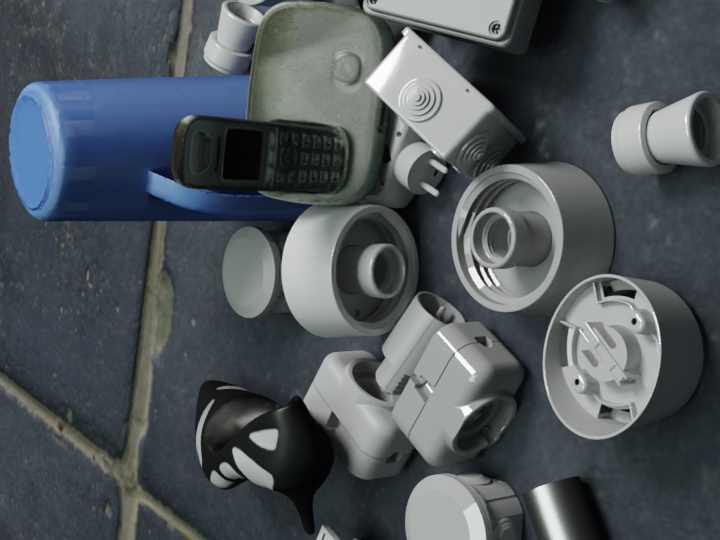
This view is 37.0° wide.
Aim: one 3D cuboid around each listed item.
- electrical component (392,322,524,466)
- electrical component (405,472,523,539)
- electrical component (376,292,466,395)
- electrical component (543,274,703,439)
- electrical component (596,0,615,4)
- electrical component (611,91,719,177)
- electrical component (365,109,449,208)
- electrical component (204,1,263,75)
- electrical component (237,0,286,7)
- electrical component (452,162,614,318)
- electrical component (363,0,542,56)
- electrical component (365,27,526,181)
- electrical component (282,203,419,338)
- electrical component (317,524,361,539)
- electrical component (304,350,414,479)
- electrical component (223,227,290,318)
[{"bbox_3d":[0.072,0.092,0.772,0.059,0.054,0.095,49,125,37],"label":"electrical component"},{"bbox_3d":[0.075,0.185,0.772,0.080,0.051,0.080,0,90,49],"label":"electrical component"},{"bbox_3d":[0.040,0.061,0.810,0.043,0.043,0.081,50,118,37],"label":"electrical component"},{"bbox_3d":[0.159,0.052,0.664,0.099,0.064,0.099,0,90,49],"label":"electrical component"},{"bbox_3d":[0.154,-0.206,0.675,0.057,0.058,0.078,-56,51,30],"label":"electrical component"},{"bbox_3d":[0.186,-0.081,0.647,0.055,0.045,0.045,-5,86,50],"label":"electrical component"},{"bbox_3d":[0.039,-0.083,0.820,0.079,0.043,0.077,40,119,42],"label":"electrical component"},{"bbox_3d":[-0.116,-0.215,0.999,0.045,0.045,0.055,54,128,35],"label":"electrical component"},{"bbox_3d":[-0.064,-0.278,0.926,0.108,0.060,0.108,0,90,49],"label":"electrical component"},{"bbox_3d":[0.109,-0.021,0.725,0.108,0.060,0.108,0,90,49],"label":"electrical component"},{"bbox_3d":[0.071,-0.210,0.719,0.109,0.056,0.108,19,99,22],"label":"electrical component"},{"bbox_3d":[0.059,-0.110,0.740,0.048,0.100,0.099,-47,69,10],"label":"electrical component"},{"bbox_3d":[0.000,0.000,0.820,0.060,0.108,0.108,2,92,43],"label":"electrical component"},{"bbox_3d":[-0.020,0.249,0.872,0.042,0.064,0.081,42,120,42],"label":"electrical component"},{"bbox_3d":[0.004,0.110,0.852,0.095,0.054,0.059,50,126,37],"label":"electrical component"},{"bbox_3d":[-0.083,0.002,0.955,0.080,0.051,0.080,0,90,49],"label":"electrical component"}]
